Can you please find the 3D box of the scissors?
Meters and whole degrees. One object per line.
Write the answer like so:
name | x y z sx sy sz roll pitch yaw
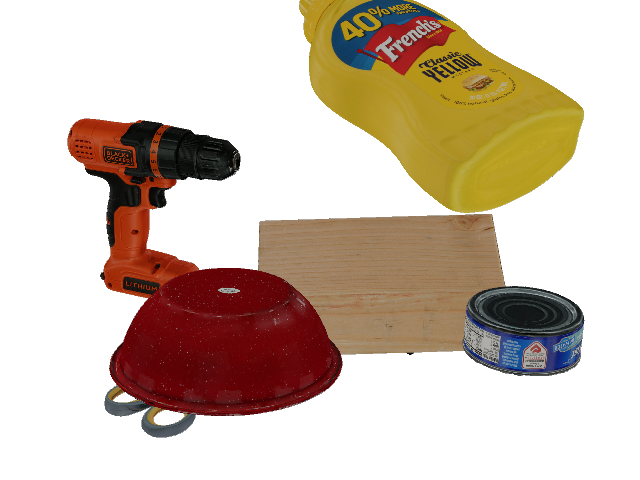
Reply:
scissors | -0.108 0.144 1.040 0.201 0.016 0.096 -12 32 -28

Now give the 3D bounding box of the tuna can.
tuna can | 0.147 0.064 0.776 0.086 0.034 0.086 1 21 -1

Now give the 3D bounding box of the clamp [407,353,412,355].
clamp | 0.051 0.059 1.138 0.120 0.171 0.039 8 -40 7

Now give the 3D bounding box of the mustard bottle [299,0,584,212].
mustard bottle | 0.050 -0.094 0.608 0.096 0.058 0.192 -26 50 -26

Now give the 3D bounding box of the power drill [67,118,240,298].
power drill | -0.163 -0.030 1.085 0.185 0.188 0.057 11 29 21

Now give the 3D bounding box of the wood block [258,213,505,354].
wood block | 0.050 0.040 0.942 0.206 0.091 0.090 -2 -42 0

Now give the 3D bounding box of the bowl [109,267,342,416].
bowl | -0.064 0.059 0.733 0.162 0.055 0.162 1 18 -1
